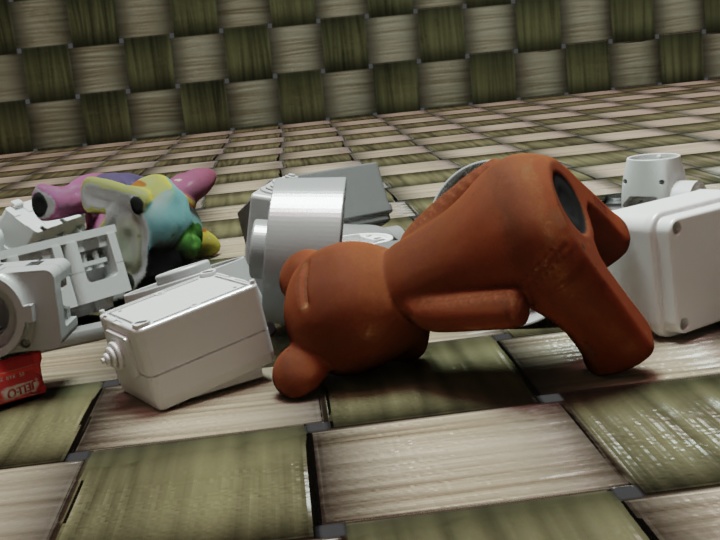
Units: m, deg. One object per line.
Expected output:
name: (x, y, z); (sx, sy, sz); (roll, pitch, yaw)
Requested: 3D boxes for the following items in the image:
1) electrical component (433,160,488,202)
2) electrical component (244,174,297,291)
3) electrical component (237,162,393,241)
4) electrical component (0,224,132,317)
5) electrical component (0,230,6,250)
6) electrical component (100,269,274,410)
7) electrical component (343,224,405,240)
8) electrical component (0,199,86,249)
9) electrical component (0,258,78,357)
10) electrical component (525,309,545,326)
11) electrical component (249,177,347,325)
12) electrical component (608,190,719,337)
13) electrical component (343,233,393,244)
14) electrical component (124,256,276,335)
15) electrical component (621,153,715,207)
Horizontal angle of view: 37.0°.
electrical component: (0.106, -0.037, 0.838); (0.099, 0.099, 0.064); (-1, 7, 22)
electrical component: (-0.057, -0.022, 0.839); (0.048, 0.099, 0.099); (9, 14, 7)
electrical component: (-0.043, -0.050, 0.977); (0.109, 0.056, 0.109); (-12, -8, -25)
electrical component: (-0.260, 0.018, 0.806); (0.089, 0.061, 0.150); (-12, 5, 42)
electrical component: (-0.345, 0.010, 0.872); (0.113, 0.078, 0.057); (-8, 9, -8)
electrical component: (-0.109, 0.046, 0.648); (0.096, 0.061, 0.062); (-22, 19, -30)
electrical component: (0.016, -0.016, 0.903); (0.079, 0.043, 0.077); (-11, 13, -27)
electrical component: (-0.328, -0.040, 1.097); (0.079, 0.063, 0.121); (36, 18, 3)
electrical component: (-0.228, 0.024, 0.668); (0.089, 0.050, 0.055); (-5, 10, -2)
electrical component: (0.108, -0.015, 0.736); (0.099, 0.099, 0.064); (-1, 7, 21)
electrical component: (-0.044, -0.012, 0.736); (0.060, 0.108, 0.108); (5, 12, 0)
electrical component: (0.214, -0.007, 0.687); (0.113, 0.078, 0.057); (-13, 11, -32)
electrical component: (0.000, 0.000, 0.825); (0.055, 0.047, 0.055); (-6, 12, 1)
electrical component: (-0.116, 0.028, 0.768); (0.099, 0.064, 0.099); (-18, 5, 1)
electrical component: (0.261, -0.056, 0.890); (0.079, 0.077, 0.043); (6, 16, 42)
